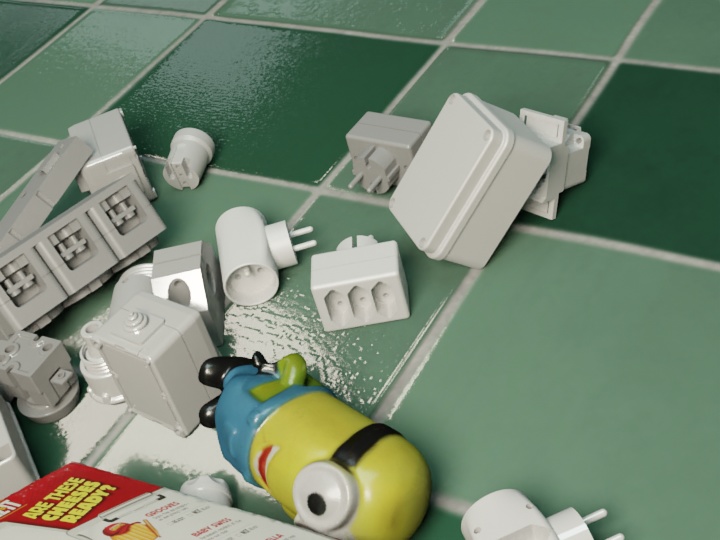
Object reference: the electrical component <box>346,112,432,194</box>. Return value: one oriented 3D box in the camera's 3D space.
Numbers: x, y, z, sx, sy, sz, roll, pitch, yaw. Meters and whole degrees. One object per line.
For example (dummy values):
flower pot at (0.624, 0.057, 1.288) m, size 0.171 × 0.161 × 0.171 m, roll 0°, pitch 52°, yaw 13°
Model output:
electrical component at (0.019, -0.091, 0.915) m, size 0.066 × 0.047 × 0.076 m, roll 14°, pitch 49°, yaw 31°

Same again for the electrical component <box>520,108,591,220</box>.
electrical component at (0.149, -0.086, 0.851) m, size 0.064 × 0.081 × 0.042 m, roll -20°, pitch 34°, yaw -41°

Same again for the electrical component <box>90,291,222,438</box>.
electrical component at (-0.139, 0.059, 0.758) m, size 0.062 × 0.096 × 0.061 m, roll 17°, pitch 50°, yaw 33°

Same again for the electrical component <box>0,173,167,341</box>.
electrical component at (-0.241, -0.007, 0.872) m, size 0.150 × 0.061 × 0.089 m, roll -39°, pitch 15°, yaw -30°

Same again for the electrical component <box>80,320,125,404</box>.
electrical component at (-0.186, 0.065, 0.793) m, size 0.048 × 0.062 × 0.048 m, roll -9°, pitch 40°, yaw 8°

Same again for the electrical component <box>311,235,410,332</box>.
electrical component at (0.000, 0.000, 0.817) m, size 0.066 × 0.047 × 0.076 m, roll -10°, pitch 40°, yaw 7°

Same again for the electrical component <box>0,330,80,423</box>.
electrical component at (-0.238, 0.080, 0.798) m, size 0.066 × 0.055 × 0.048 m, roll 10°, pitch 47°, yaw 28°

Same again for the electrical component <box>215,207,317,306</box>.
electrical component at (-0.074, -0.017, 0.864) m, size 0.079 × 0.043 × 0.077 m, roll -16°, pitch 40°, yaw 0°

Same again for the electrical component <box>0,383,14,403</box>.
electrical component at (-0.292, 0.076, 0.832) m, size 0.040 × 0.040 × 0.078 m, roll -25°, pitch 41°, yaw -11°

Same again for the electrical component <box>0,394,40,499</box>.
electrical component at (-0.289, 0.139, 0.748) m, size 0.109 × 0.056 × 0.108 m, roll -28°, pitch 41°, yaw -14°

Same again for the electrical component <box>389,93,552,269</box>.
electrical component at (0.080, -0.067, 0.812) m, size 0.057 × 0.113 × 0.078 m, roll 15°, pitch 26°, yaw -33°

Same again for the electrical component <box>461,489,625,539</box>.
electrical component at (0.108, 0.158, 0.603) m, size 0.079 × 0.043 × 0.077 m, roll -23°, pitch 41°, yaw -7°

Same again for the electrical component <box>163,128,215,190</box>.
electrical component at (-0.159, -0.102, 0.994) m, size 0.040 × 0.040 × 0.046 m, roll -2°, pitch 48°, yaw 17°

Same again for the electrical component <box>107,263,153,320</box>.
electrical component at (-0.174, 0.026, 0.848) m, size 0.043 × 0.043 × 0.081 m, roll -11°, pitch 40°, yaw 7°

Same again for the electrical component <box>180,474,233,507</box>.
electrical component at (-0.097, 0.161, 0.675) m, size 0.035 × 0.035 × 0.061 m, roll -14°, pitch 42°, yaw 3°

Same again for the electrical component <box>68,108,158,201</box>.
electrical component at (-0.231, -0.094, 0.991) m, size 0.061 × 0.061 × 0.096 m, roll -23°, pitch 40°, yaw -7°
